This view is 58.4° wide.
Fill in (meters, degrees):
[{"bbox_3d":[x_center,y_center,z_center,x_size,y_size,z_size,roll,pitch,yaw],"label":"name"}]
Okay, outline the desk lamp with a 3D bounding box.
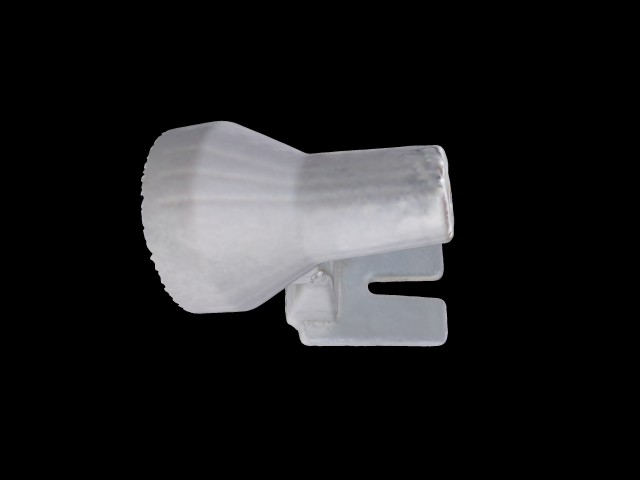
[{"bbox_3d":[0.004,0.001,0.400,0.203,0.213,0.118,0,69,0],"label":"desk lamp"}]
